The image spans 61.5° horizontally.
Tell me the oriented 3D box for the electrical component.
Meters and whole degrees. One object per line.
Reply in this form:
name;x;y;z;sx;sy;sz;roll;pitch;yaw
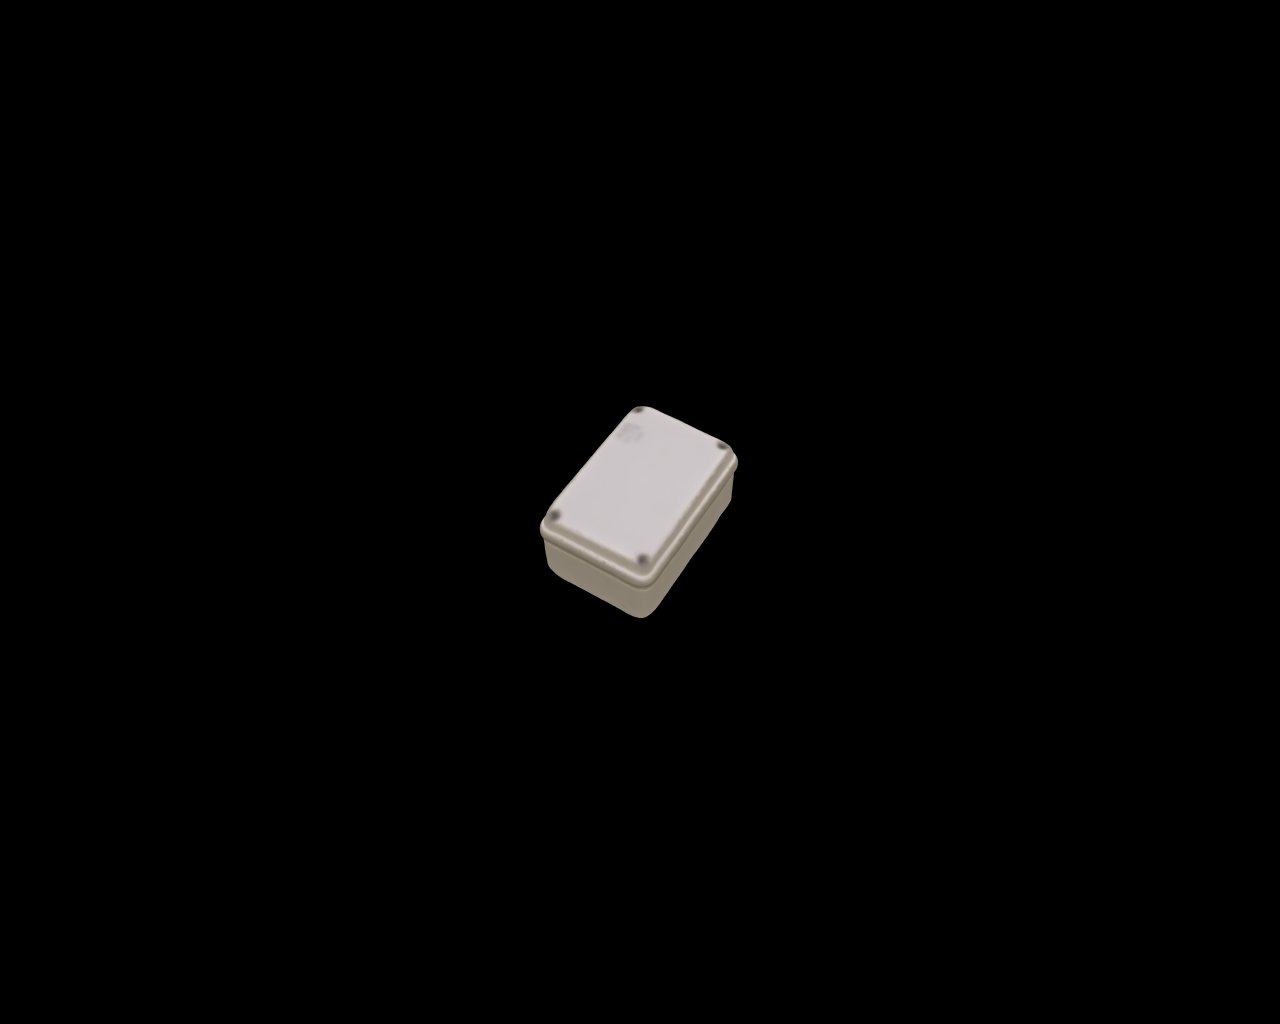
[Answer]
electrical component;0.001;-0.003;0.650;0.078;0.113;0.057;27;-32;18
